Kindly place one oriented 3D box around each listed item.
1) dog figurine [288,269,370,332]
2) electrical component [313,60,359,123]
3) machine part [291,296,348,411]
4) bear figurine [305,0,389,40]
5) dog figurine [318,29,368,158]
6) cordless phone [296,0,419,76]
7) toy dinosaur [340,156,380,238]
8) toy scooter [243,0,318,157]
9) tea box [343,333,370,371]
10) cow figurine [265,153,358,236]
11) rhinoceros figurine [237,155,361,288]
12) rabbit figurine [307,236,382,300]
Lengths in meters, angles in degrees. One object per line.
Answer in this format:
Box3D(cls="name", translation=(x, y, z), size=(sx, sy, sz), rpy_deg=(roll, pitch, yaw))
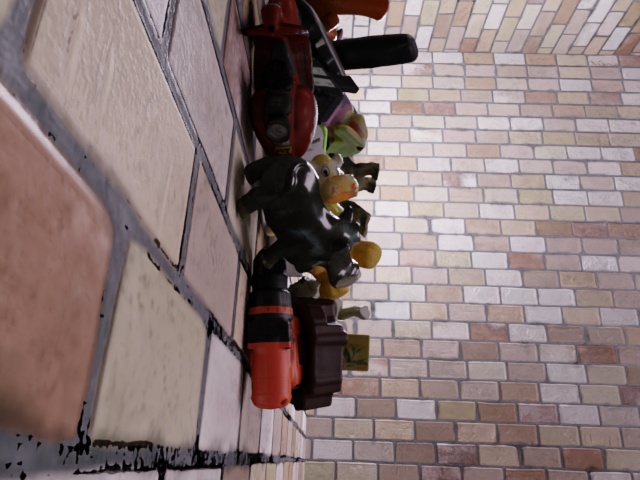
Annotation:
Box3D(cls="dog figurine", translation=(-0.028, 0.121, 1.009), size=(0.172, 0.191, 0.121), rpy_deg=(2, 80, -45))
Box3D(cls="electrical component", translation=(-0.007, -0.194, 0.694), size=(0.047, 0.119, 0.075), rpy_deg=(-48, -113, 37))
Box3D(cls="machine part", translation=(-0.022, 0.168, 0.816), size=(0.179, 0.056, 0.179), rpy_deg=(-12, -104, 62))
Box3D(cls="bear figurine", translation=(0.014, -0.366, 0.890), size=(0.196, 0.132, 0.120), rpy_deg=(126, -44, -64))
Box3D(cls="dog figurine", translation=(0.018, -0.287, 1.026), size=(0.108, 0.191, 0.219), rpy_deg=(-13, -118, 50))
Box3D(cls="cordless phone", translation=(0.031, -0.268, 0.719), size=(0.146, 0.184, 0.089), rpy_deg=(51, 44, -57))
Box3D(cls="toy dinosaur", translation=(0.038, -0.150, 1.253), size=(0.105, 0.199, 0.471), rpy_deg=(101, 1, -52))
Box3D(cls="toy scooter", translation=(-0.042, -0.175, 0.564), size=(0.135, 0.075, 0.183), rpy_deg=(-70, 159, -85))
Box3D(cls="tea box", translation=(0.005, 0.206, 0.998), size=(0.098, 0.170, 0.068), rpy_deg=(92, 0, -78))
Box3D(cls="cow figurine", translation=(-0.016, -0.067, 0.666), size=(0.167, 0.068, 0.098), rpy_deg=(-26, -105, 52))
Box3D(cls="rhinoceros figurine", translation=(-0.013, -0.016, 0.586), size=(0.190, 0.112, 0.073), rpy_deg=(61, 22, -43))
Box3D(cls="rabbit figurine", translation=(-0.002, -0.002, 0.820), size=(0.162, 0.122, 0.173), rpy_deg=(59, 19, 21))
